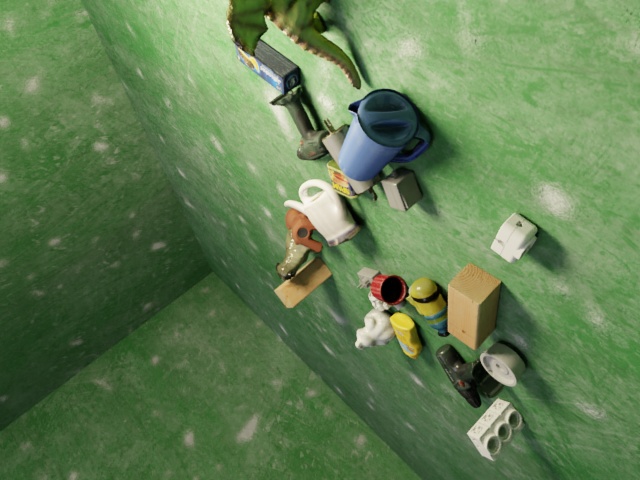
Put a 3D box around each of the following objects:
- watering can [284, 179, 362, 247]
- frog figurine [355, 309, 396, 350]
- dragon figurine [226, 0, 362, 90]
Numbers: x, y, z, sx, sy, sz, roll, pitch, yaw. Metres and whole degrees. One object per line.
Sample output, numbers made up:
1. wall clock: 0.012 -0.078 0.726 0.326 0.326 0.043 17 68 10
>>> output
1. watering can: 0.005 -0.082 1.622 0.223 0.105 0.345 54 158 -7
2. frog figurine: 0.192 0.319 1.802 0.123 0.161 0.134 22 144 48
3. dragon figurine: -0.087 -0.448 1.051 0.408 0.246 0.121 57 153 -8
